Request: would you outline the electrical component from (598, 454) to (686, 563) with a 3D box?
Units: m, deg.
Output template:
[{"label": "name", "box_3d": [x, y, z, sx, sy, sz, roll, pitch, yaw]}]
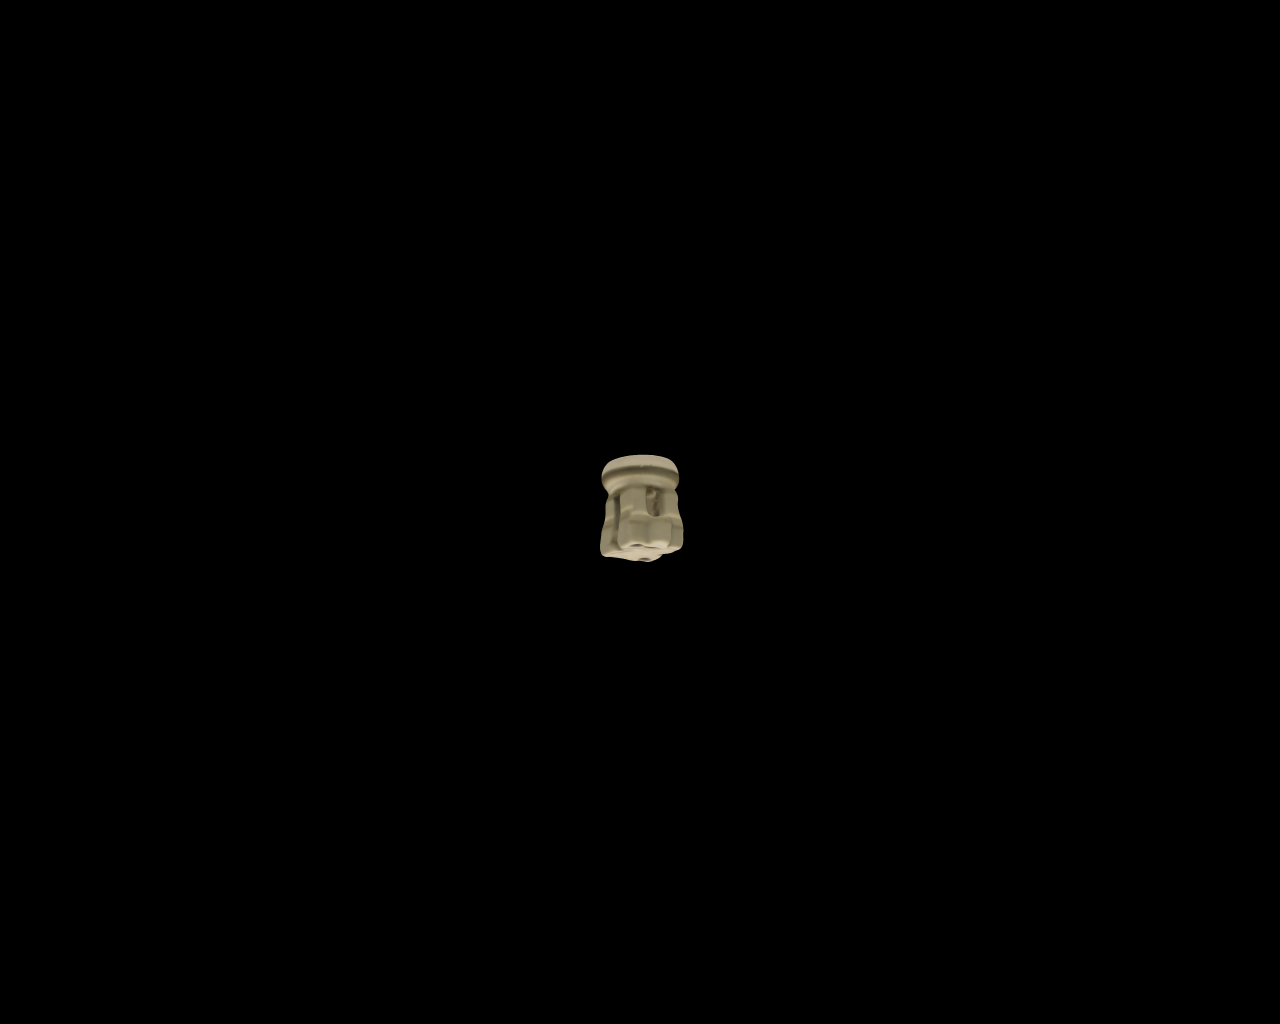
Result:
[{"label": "electrical component", "box_3d": [0.001, -0.003, 0.650, 0.048, 0.055, 0.066, 8, -18, -27]}]
